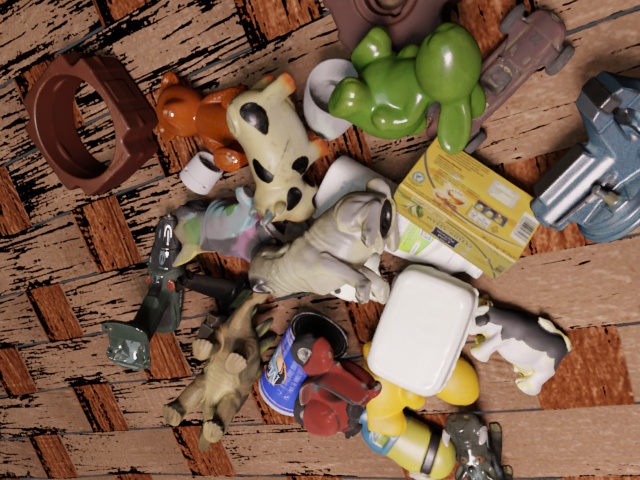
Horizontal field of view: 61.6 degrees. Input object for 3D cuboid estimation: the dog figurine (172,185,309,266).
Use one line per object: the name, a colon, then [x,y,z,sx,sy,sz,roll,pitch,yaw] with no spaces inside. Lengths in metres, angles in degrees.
dog figurine: [-0.138,0.001,0.859,0.219,0.108,0.191,-31,97,34]

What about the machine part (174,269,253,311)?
machine part: [-0.174,0.083,0.906,0.139,0.039,0.084,17,131,-31]

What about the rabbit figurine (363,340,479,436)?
rabbit figurine: [0.152,0.200,0.812,0.173,0.122,0.162,2,100,9]

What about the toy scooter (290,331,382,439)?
toy scooter: [0.026,0.220,0.765,0.135,0.075,0.183,14,125,27]

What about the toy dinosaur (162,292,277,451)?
toy dinosaur: [-0.158,0.239,0.899,0.105,0.198,0.471,33,119,9]

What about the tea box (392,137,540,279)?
tea box: [0.187,-0.042,0.688,0.170,0.098,0.068,37,159,10]

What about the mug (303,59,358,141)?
mug: [0.022,-0.188,0.722,0.081,0.109,0.107,37,163,1]

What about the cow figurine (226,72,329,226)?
cow figurine: [-0.059,-0.104,0.708,0.086,0.127,0.194,33,155,56]

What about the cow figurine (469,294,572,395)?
cow figurine: [0.256,0.126,0.746,0.167,0.068,0.098,36,114,5]

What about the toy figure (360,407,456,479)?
toy figure: [0.133,0.316,0.866,0.180,0.082,0.089,36,121,11]

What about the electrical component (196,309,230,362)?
electrical component: [-0.188,0.169,0.955,0.045,0.078,0.102,29,111,13]

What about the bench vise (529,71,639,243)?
bench vise: [0.368,-0.074,0.599,0.240,0.129,0.223,30,110,-11]

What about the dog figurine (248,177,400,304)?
dog figurine: [-0.003,-0.001,0.708,0.191,0.121,0.172,9,77,26]

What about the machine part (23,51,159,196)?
machine part: [-0.384,-0.194,0.906,0.201,0.087,0.201,-33,94,29]

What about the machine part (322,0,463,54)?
machine part: [0.087,-0.309,0.667,0.180,0.056,0.179,9,114,22]

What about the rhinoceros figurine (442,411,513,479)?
rhinoceros figurine: [0.236,0.332,0.808,0.073,0.112,0.190,-11,112,29]

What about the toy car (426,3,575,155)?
toy car: [0.211,-0.189,0.659,0.089,0.053,0.202,44,119,0]

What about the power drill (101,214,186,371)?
power drill: [-0.286,0.096,0.902,0.086,0.207,0.231,9,126,-2]

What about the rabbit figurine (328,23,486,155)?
rabbit figurine: [0.113,-0.166,0.600,0.159,0.121,0.170,40,158,-19]

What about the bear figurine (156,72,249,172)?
bear figurine: [-0.175,-0.182,0.794,0.196,0.132,0.120,18,107,11]
